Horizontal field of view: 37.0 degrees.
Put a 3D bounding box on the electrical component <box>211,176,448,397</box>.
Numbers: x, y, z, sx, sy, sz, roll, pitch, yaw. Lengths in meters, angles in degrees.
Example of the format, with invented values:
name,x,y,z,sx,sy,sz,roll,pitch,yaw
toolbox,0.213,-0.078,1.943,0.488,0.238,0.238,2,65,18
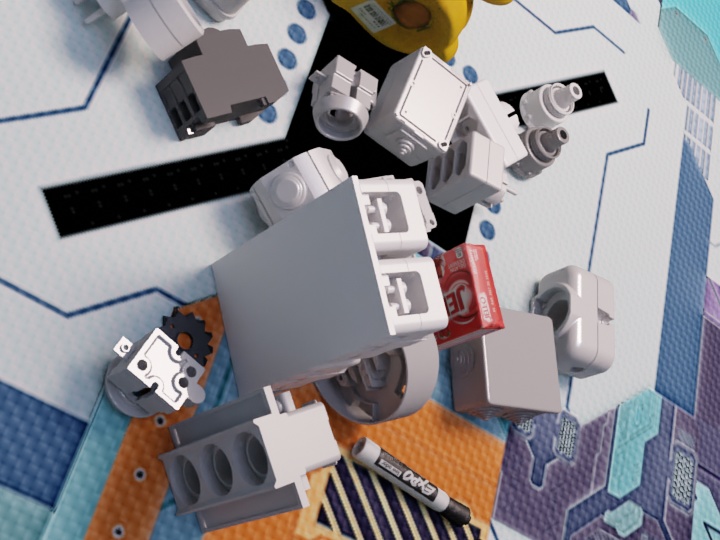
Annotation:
name,x,y,z,sx,sy,sz,roll,pitch,yaw
electrical component,-0.024,0.016,0.763,0.060,0.186,0.105,-4,75,-39

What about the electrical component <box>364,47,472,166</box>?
name,x,y,z,sx,sy,sz,roll,pitch,yaw
electrical component,0.048,-0.140,0.970,0.062,0.061,0.096,34,63,-23

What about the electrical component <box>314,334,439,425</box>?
name,x,y,z,sx,sy,sz,roll,pitch,yaw
electrical component,0.010,0.069,0.830,0.064,0.099,0.099,3,71,-44

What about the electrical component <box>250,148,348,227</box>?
name,x,y,z,sx,sy,sz,roll,pitch,yaw
electrical component,-0.043,-0.057,0.850,0.080,0.080,0.051,-24,82,-41

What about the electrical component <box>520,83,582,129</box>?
name,x,y,z,sx,sy,sz,roll,pitch,yaw
electrical component,0.197,-0.169,1.092,0.048,0.062,0.048,15,64,-33

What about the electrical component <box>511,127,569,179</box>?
name,x,y,z,sx,sy,sz,roll,pitch,yaw
electrical component,0.177,-0.121,1.058,0.048,0.062,0.048,15,64,-34

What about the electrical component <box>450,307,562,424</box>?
name,x,y,z,sx,sy,sz,roll,pitch,yaw
electrical component,0.125,0.083,0.945,0.100,0.048,0.099,12,66,-34

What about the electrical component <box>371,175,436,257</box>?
name,x,y,z,sx,sy,sz,roll,pitch,yaw
electrical component,0.027,-0.044,0.910,0.042,0.064,0.081,-14,82,-40

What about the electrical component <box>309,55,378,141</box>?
name,x,y,z,sx,sy,sz,roll,pitch,yaw
electrical component,-0.015,-0.146,0.929,0.066,0.048,0.055,28,50,-27

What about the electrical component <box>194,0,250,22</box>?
name,x,y,z,sx,sy,sz,roll,pitch,yaw
electrical component,-0.124,-0.271,0.886,0.113,0.057,0.078,43,52,-17

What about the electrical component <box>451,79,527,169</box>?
name,x,y,z,sx,sy,sz,roll,pitch,yaw
electrical component,0.127,-0.139,1.035,0.076,0.047,0.083,-31,92,-41

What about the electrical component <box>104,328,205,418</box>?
name,x,y,z,sx,sy,sz,roll,pitch,yaw
electrical component,-0.144,0.074,0.734,0.066,0.055,0.048,44,52,-16

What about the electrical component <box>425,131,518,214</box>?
name,x,y,z,sx,sy,sz,roll,pitch,yaw
electrical component,0.110,-0.081,0.987,0.077,0.066,0.047,24,59,-29

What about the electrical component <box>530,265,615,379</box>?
name,x,y,z,sx,sy,sz,roll,pitch,yaw
electrical component,0.200,0.048,1.014,0.059,0.054,0.095,22,60,-30

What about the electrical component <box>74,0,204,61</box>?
name,x,y,z,sx,sy,sz,roll,pitch,yaw
electrical component,-0.183,-0.215,0.817,0.138,0.074,0.052,59,5,14

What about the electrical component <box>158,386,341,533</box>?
name,x,y,z,sx,sy,sz,roll,pitch,yaw
electrical component,-0.074,0.126,0.724,0.063,0.121,0.078,-13,81,-43
